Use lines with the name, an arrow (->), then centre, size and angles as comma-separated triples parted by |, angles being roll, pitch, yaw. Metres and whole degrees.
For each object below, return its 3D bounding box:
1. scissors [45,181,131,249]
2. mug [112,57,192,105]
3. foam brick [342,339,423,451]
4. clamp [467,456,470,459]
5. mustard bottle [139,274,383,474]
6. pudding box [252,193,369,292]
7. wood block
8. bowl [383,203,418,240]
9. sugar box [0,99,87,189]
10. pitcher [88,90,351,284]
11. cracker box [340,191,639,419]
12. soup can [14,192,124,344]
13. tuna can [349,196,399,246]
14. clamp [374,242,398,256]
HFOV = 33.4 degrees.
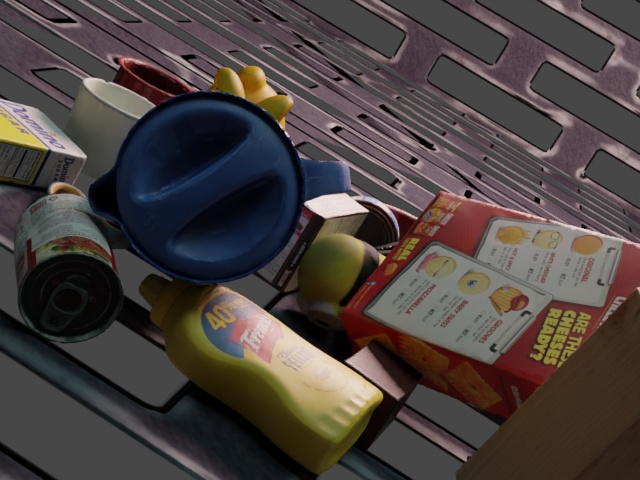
scissors -> -0.167, 0.010, 0.863 | 0.096, 0.016, 0.202 | 16, 22, -40
mug -> -0.193, -0.143, 1.152 | 0.093, 0.081, 0.117 | 24, 17, -21
foam brick -> 0.039, 0.120, 0.834 | 0.053, 0.051, 0.078 | 36, 18, 13
clamp -> 0.203, 0.200, 0.847 | 0.171, 0.120, 0.039 | 56, 3, 17
mustard bottle -> -0.052, 0.084, 0.768 | 0.192, 0.058, 0.096 | 34, 27, 14
pudding box -> -0.007, 0.001, 1.035 | 0.039, 0.090, 0.113 | 36, 17, 16
wood block -> 0.192, 0.144, 0.724 | 0.090, 0.206, 0.091 | 24, 32, -20
bowl -> 0.108, 0.021, 1.237 | 0.162, 0.055, 0.162 | 28, 16, -9
sugar box -> -0.292, -0.091, 0.893 | 0.093, 0.048, 0.175 | 41, 21, 32
pitcher -> -0.081, -0.037, 0.846 | 0.149, 0.145, 0.243 | 38, -4, -6
cracker box -> 0.151, 0.057, 0.877 | 0.214, 0.164, 0.072 | 18, -38, 34
soup can -> -0.176, 0.017, 0.738 | 0.068, 0.068, 0.102 | 22, 18, -26
tuna can -> 0.042, -0.004, 1.144 | 0.086, 0.086, 0.033 | 30, 15, 0
clamp -> 0.120, 0.012, 1.076 | 0.210, 0.036, 0.164 | -7, 6, 25
